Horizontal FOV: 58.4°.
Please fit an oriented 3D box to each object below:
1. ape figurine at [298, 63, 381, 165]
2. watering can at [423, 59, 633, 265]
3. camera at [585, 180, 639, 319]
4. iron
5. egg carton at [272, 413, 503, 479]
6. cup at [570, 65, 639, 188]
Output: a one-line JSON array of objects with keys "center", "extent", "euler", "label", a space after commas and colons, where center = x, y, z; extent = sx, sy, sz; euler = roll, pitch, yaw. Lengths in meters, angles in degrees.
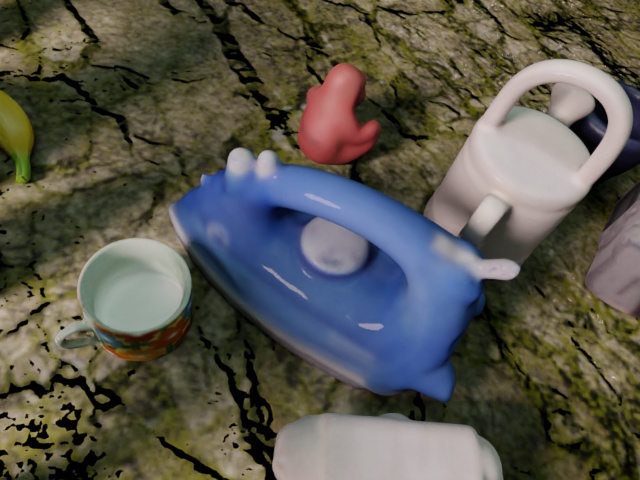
[{"center": [0.018, -0.117, 0.513], "extent": [0.076, 0.092, 0.077], "euler": [-28, 68, -28], "label": "ape figurine"}, {"center": [0.162, -0.064, 0.452], "extent": [0.101, 0.194, 0.173], "euler": [18, 55, -2], "label": "watering can"}, {"center": [0.334, 0.007, 0.507], "extent": [0.136, 0.101, 0.143], "euler": [35, 56, 10], "label": "camera"}, {"center": [0.004, 0.001, 0.402], "extent": [0.258, 0.141, 0.119], "euler": [27, 55, 4], "label": "iron"}, {"center": [0.043, 0.163, 0.351], "extent": [0.150, 0.069, 0.107], "euler": [7, 56, -10], "label": "egg carton"}, {"center": [0.266, -0.105, 0.566], "extent": [0.092, 0.095, 0.117], "euler": [-9, 60, -19], "label": "cup"}]
